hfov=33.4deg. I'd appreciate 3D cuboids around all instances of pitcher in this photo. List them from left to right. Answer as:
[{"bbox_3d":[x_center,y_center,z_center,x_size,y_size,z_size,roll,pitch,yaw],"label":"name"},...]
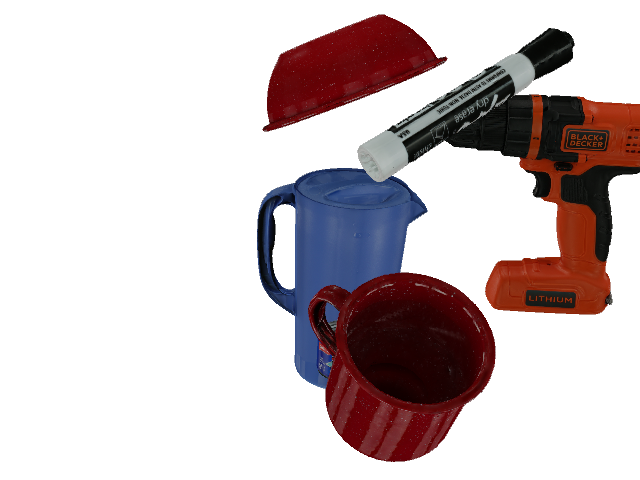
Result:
[{"bbox_3d":[0.019,0.045,1.228,0.144,0.243,0.149,-17,31,-41],"label":"pitcher"}]

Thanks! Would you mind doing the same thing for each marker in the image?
[{"bbox_3d":[0.070,-0.065,0.492,0.121,0.020,0.020,-33,11,-17],"label":"marker"}]

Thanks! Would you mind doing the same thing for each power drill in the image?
[{"bbox_3d":[0.184,-0.031,0.893,0.184,0.188,0.057,4,29,5],"label":"power drill"}]

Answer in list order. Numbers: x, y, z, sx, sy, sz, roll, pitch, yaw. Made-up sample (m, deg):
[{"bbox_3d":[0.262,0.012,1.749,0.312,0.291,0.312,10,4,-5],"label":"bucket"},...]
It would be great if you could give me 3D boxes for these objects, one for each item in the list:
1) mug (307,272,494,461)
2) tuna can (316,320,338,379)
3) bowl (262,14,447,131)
[{"bbox_3d":[0.039,0.073,0.639,0.117,0.082,0.093,36,55,16],"label":"mug"},{"bbox_3d":[0.039,0.094,0.895,0.086,0.034,0.086,2,13,-1],"label":"tuna can"},{"bbox_3d":[0.018,-0.143,0.873,0.162,0.055,0.162,-21,8,3],"label":"bowl"}]
